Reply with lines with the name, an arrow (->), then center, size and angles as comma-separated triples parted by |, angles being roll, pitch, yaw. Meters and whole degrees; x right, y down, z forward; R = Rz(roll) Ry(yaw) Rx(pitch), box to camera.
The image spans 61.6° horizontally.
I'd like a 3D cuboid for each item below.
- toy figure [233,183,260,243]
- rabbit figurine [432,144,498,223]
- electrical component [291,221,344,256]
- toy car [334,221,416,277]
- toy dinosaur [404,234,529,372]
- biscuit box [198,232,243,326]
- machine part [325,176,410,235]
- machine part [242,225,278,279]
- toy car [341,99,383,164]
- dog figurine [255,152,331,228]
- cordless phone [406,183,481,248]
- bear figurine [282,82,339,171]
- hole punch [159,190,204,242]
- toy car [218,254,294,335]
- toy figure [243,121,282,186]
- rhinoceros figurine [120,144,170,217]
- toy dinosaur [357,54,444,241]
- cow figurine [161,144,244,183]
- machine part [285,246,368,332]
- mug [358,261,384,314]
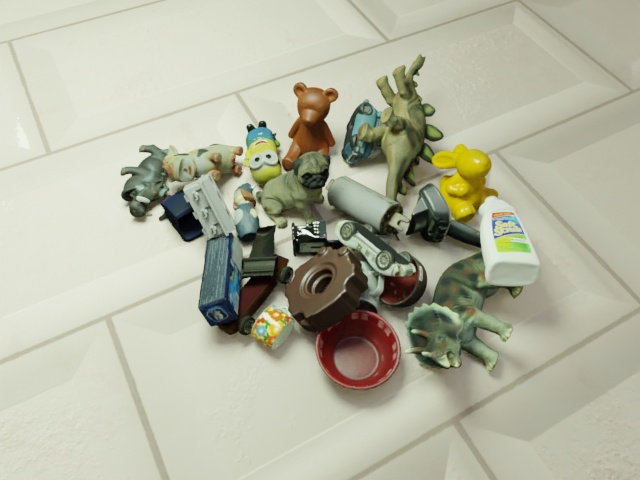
toy figure -> -0.167, -0.069, 1.209 | 0.064, 0.057, 0.154 | -22, 58, 14
rabbit figurine -> 0.336, -0.147, 1.216 | 0.122, 0.173, 0.162 | -22, 64, -11
electrical component -> -0.002, -0.004, 1.165 | 0.119, 0.074, 0.048 | -6, 57, -1
toy car -> 0.110, 0.019, 1.086 | 0.073, 0.056, 0.202 | 4, 27, -44
toy dinosaur -> 0.292, 0.116, 1.077 | 0.192, 0.131, 0.405 | 21, 51, 11
biscuit box -> -0.197, 0.075, 1.076 | 0.063, 0.059, 0.203 | -17, 39, 10
machine part -> 0.098, -0.078, 1.192 | 0.079, 0.079, 0.244 | -38, 48, -24
machine part -> -0.120, 0.026, 1.115 | 0.084, 0.039, 0.139 | -8, 43, 15
toy car -> 0.119, -0.258, 1.328 | 0.103, 0.109, 0.161 | 17, 64, -11
dog figurine -> -0.064, -0.128, 1.178 | 0.172, 0.190, 0.121 | 0, 56, 0
cordless phone -> 0.287, -0.035, 1.154 | 0.184, 0.146, 0.089 | 22, 69, 11
bear figurine -> -0.020, -0.261, 1.267 | 0.120, 0.195, 0.132 | 13, 58, 3
hole punch -> -0.289, -0.077, 1.201 | 0.142, 0.092, 0.116 | -34, 60, -18
toy car -> -0.132, 0.111, 1.097 | 0.089, 0.053, 0.202 | 16, 53, 33
toy figure -> -0.135, -0.209, 1.298 | 0.082, 0.089, 0.180 | -31, 46, 15
rhinoceros figurine -> -0.400, -0.135, 1.249 | 0.112, 0.073, 0.190 | 18, 55, -2
toy dinosaur -> 0.196, -0.236, 1.262 | 0.198, 0.105, 0.471 | 30, 68, -29
cow figurine -> -0.277, -0.178, 1.233 | 0.127, 0.085, 0.195 | 11, 22, 23
machine part -> 0.009, 0.092, 1.056 | 0.179, 0.056, 0.179 | -27, 37, 22
mug -> 0.088, 0.093, 1.087 | 0.081, 0.109, 0.107 | 26, 47, -20
